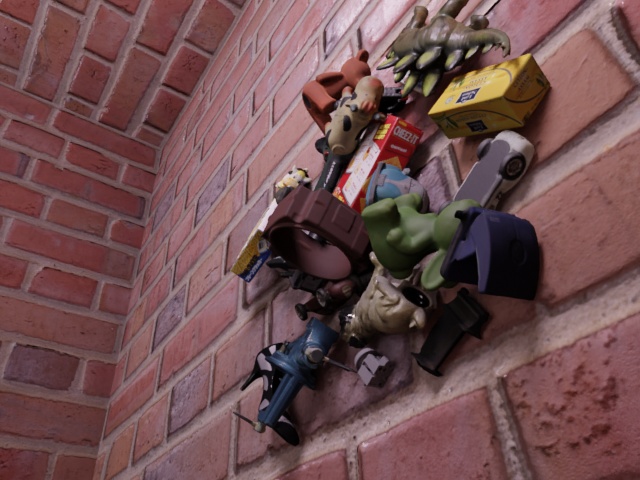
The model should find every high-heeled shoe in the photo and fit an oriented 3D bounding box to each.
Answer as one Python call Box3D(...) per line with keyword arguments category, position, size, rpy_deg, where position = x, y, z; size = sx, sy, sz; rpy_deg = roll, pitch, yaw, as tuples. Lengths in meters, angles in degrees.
Box3D(category="high-heeled shoe", position=(-0.078, 0.329, 1.176), size=(0.145, 0.086, 0.249), rpy_deg=(-42, 44, -15))

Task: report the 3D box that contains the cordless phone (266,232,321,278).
Box3D(category="cordless phone", position=(-0.041, 0.003, 1.317), size=(0.147, 0.088, 0.184), rpy_deg=(-8, 53, 60))

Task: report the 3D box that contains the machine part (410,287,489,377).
Box3D(category="machine part", position=(0.197, 0.145, 0.819), size=(0.138, 0.039, 0.084), rpy_deg=(-57, 35, 18))

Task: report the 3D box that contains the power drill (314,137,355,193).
Box3D(category="power drill", position=(0.016, -0.164, 1.299), size=(0.207, 0.086, 0.232), rpy_deg=(-57, 29, -14))

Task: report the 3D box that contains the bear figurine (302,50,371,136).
Box3D(category="bear figurine", position=(0.060, -0.359, 1.297), size=(0.132, 0.196, 0.120), rpy_deg=(55, 165, 26))

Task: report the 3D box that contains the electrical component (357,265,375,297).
Box3D(category="electrical component", position=(0.092, 0.079, 1.065), size=(0.063, 0.021, 0.094), rpy_deg=(-59, 28, 16))

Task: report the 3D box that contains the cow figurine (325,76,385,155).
Box3D(category="cow figurine", position=(0.071, -0.255, 1.114), size=(0.194, 0.085, 0.127), rpy_deg=(123, 157, -45))

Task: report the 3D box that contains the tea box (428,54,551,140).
Box3D(category="tea box", position=(0.273, -0.230, 0.882), size=(0.098, 0.068, 0.170), rpy_deg=(-53, 25, -18))

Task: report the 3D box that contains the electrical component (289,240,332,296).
Box3D(category="electrical component", position=(-0.010, 0.063, 1.205), size=(0.119, 0.075, 0.048), rpy_deg=(-55, 30, 19))

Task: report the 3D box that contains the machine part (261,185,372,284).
Box3D(category="machine part", position=(-0.002, -0.003, 1.072), size=(0.201, 0.201, 0.087), rpy_deg=(-32, 28, 59))

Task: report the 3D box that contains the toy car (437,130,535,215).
Box3D(category="toy car", position=(0.257, -0.077, 0.849), size=(0.201, 0.056, 0.074), rpy_deg=(-61, 35, 17))

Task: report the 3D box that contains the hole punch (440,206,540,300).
Box3D(category="hole punch", position=(0.243, 0.020, 0.731), size=(0.092, 0.142, 0.115), rpy_deg=(36, 113, 58))

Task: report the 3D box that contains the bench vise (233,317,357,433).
Box3D(category="bench vise", position=(-0.054, 0.274, 1.063), size=(0.240, 0.129, 0.224), rpy_deg=(-57, 17, -16))

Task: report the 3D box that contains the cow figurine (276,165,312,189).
Box3D(category="cow figurine", position=(-0.059, -0.154, 1.409), size=(0.098, 0.068, 0.167), rpy_deg=(-47, 7, -5))

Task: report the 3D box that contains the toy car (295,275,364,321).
Box3D(category="toy car", position=(0.016, 0.122, 1.074), size=(0.053, 0.089, 0.202), rpy_deg=(62, 152, 8))

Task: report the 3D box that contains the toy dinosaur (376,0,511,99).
Box3D(category="toy dinosaur", position=(0.224, -0.361, 1.004), size=(0.198, 0.105, 0.472), rpy_deg=(-54, 21, -4))

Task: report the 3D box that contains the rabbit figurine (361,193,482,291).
Box3D(category="rabbit figurine", position=(0.165, -0.003, 0.809), size=(0.170, 0.121, 0.159), rpy_deg=(-12, 83, 41))

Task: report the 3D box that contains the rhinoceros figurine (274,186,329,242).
Box3D(category="rhinoceros figurine", position=(-0.019, -0.059, 1.188), size=(0.112, 0.190, 0.073), rpy_deg=(17, 78, 47))

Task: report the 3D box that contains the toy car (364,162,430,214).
Box3D(category="toy car", position=(0.145, -0.060, 0.971), size=(0.103, 0.161, 0.109), rpy_deg=(9, 61, 25))

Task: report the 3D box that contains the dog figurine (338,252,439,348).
Box3D(category="dog figurine", position=(0.108, 0.141, 0.924), size=(0.172, 0.121, 0.190), rpy_deg=(-93, 24, -60))
